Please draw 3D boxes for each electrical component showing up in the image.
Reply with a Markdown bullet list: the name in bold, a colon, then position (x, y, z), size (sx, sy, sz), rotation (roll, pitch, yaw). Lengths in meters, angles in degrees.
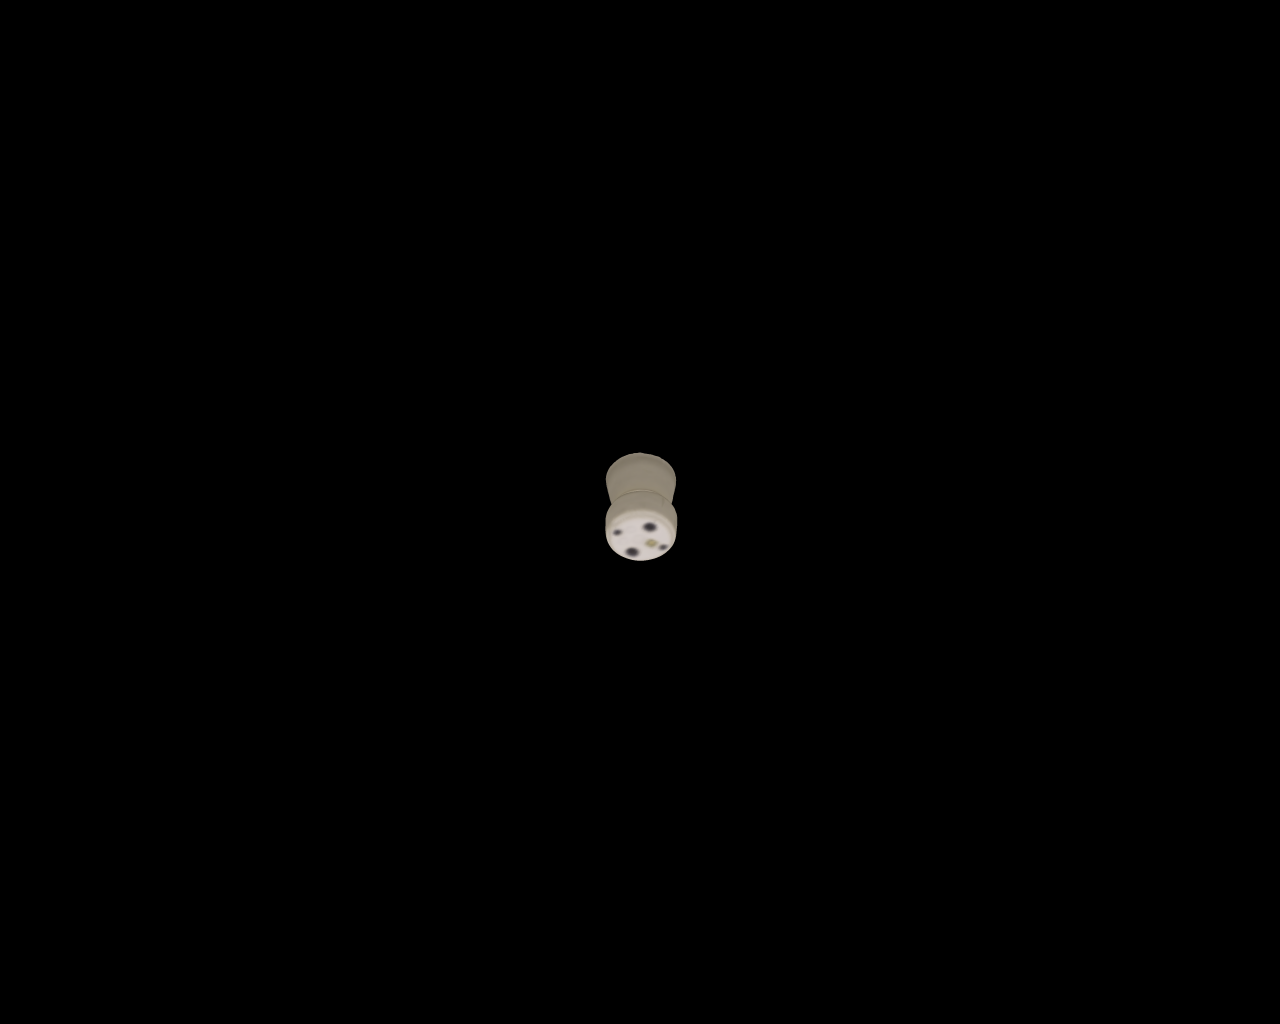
- **electrical component**: position (0.001, -0.003, 0.650), size (0.045, 0.044, 0.055), rotation (0, 43, 0)
